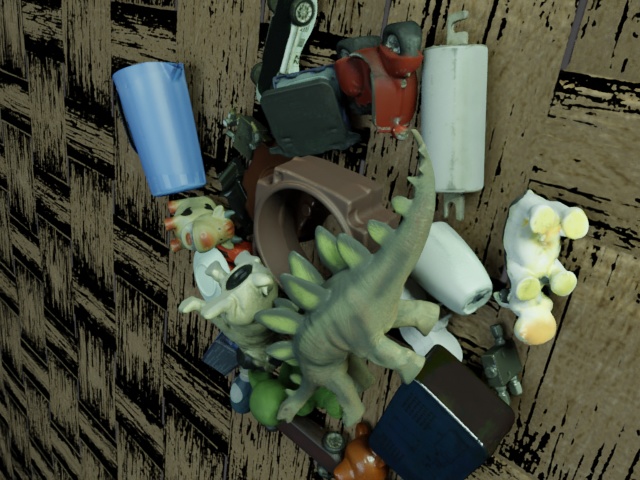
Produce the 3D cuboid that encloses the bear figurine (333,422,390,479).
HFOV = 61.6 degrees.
[{"bbox_3d":[0.055,0.408,0.860,0.120,0.132,0.195,-150,49,-65],"label":"bear figurine"}]

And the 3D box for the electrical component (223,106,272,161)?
[{"bbox_3d":[-0.129,-0.183,0.930,0.102,0.045,0.078,48,127,24],"label":"electrical component"}]

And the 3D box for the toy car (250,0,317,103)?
[{"bbox_3d":[-0.055,-0.298,0.825,0.074,0.056,0.201,42,125,36],"label":"toy car"}]

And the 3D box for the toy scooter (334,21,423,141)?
[{"bbox_3d":[0.077,-0.196,0.688,0.184,0.075,0.135,-151,50,-65],"label":"toy scooter"}]

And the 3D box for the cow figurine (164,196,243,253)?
[{"bbox_3d":[-0.215,-0.027,0.983,0.195,0.127,0.085,-123,19,-67],"label":"cow figurine"}]

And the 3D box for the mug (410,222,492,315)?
[{"bbox_3d":[0.164,0.048,0.683,0.107,0.081,0.109,53,164,40],"label":"mug"}]

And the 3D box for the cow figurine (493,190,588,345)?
[{"bbox_3d":[0.240,0.031,0.618,0.098,0.068,0.167,-113,25,-70],"label":"cow figurine"}]

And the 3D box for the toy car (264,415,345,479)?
[{"bbox_3d":[-0.031,0.344,0.974,0.202,0.053,0.089,30,131,30],"label":"toy car"}]

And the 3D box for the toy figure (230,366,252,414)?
[{"bbox_3d":[-0.139,0.271,1.056,0.064,0.058,0.154,20,115,12],"label":"toy figure"}]

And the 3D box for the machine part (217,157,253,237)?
[{"bbox_3d":[-0.143,-0.076,0.980,0.084,0.039,0.139,-32,77,38],"label":"machine part"}]

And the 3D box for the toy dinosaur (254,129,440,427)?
[{"bbox_3d":[0.037,0.087,0.646,0.198,0.105,0.471,31,124,-4],"label":"toy dinosaur"}]

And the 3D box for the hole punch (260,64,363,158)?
[{"bbox_3d":[-0.015,-0.189,0.784,0.142,0.092,0.115,-8,128,14],"label":"hole punch"}]

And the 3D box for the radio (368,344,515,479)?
[{"bbox_3d":[0.153,0.253,0.717,0.131,0.073,0.229,40,144,22],"label":"radio"}]

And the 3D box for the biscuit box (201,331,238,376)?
[{"bbox_3d":[-0.163,0.194,0.975,0.063,0.059,0.202,35,152,-4],"label":"biscuit box"}]

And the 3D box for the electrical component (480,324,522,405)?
[{"bbox_3d":[0.226,0.155,0.673,0.021,0.063,0.094,-18,88,44],"label":"electrical component"}]

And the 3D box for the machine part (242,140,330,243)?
[{"bbox_3d":[-0.057,-0.079,0.884,0.180,0.056,0.179,14,110,41],"label":"machine part"}]

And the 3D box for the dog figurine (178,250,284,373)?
[{"bbox_3d":[-0.087,0.122,0.800,0.172,0.121,0.190,-3,134,53],"label":"dog figurine"}]

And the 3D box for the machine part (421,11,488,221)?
[{"bbox_3d":[0.160,-0.144,0.648,0.079,0.079,0.243,9,108,42],"label":"machine part"}]

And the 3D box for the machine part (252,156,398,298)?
[{"bbox_3d":[-0.002,-0.002,0.757,0.202,0.087,0.200,27,125,29],"label":"machine part"}]

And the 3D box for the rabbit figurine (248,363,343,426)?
[{"bbox_3d":[-0.054,0.238,0.885,0.159,0.170,0.121,5,104,42],"label":"rabbit figurine"}]
